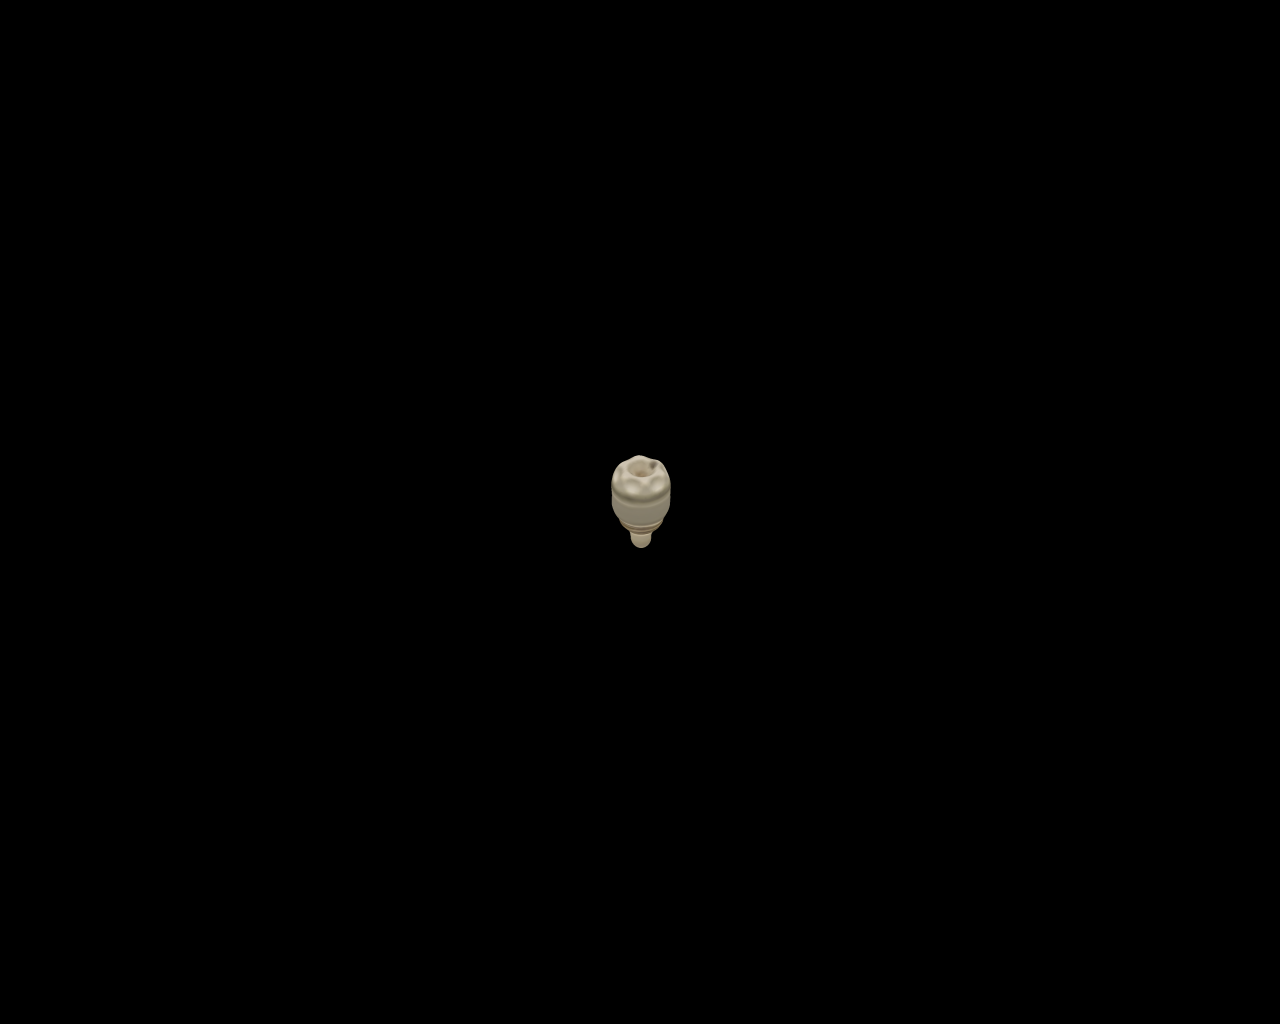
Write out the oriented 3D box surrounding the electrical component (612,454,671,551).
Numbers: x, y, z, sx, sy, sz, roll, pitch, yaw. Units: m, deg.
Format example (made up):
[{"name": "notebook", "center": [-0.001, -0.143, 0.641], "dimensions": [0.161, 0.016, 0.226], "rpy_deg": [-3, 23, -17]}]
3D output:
[{"name": "electrical component", "center": [0.001, -0.003, 0.650], "dimensions": [0.035, 0.061, 0.035], "rpy_deg": [0, 39, 0]}]
